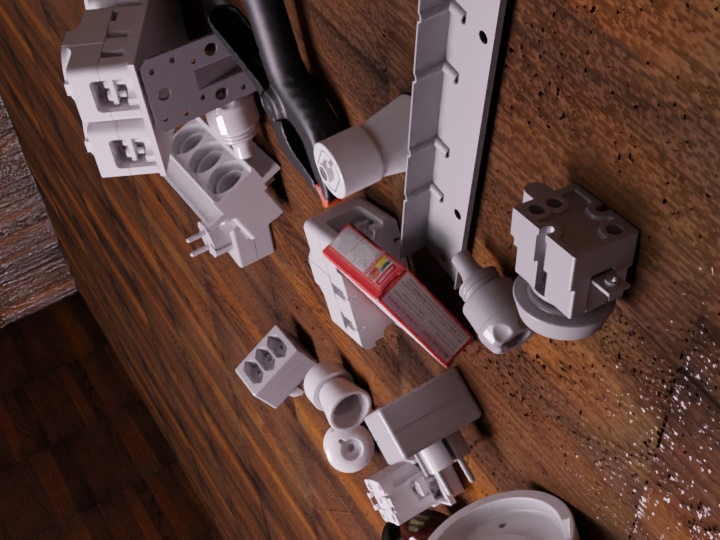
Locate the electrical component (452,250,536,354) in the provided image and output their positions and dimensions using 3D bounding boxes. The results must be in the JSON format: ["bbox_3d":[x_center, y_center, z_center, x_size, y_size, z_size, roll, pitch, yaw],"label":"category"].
[{"bbox_3d":[0.072,0.015,0.605,0.061,0.035,0.035,57,162,25],"label":"electrical component"}]

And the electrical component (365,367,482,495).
[{"bbox_3d":[0.053,0.119,0.754,0.076,0.066,0.047,61,162,7],"label":"electrical component"}]

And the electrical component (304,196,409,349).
[{"bbox_3d":[0.000,0.000,0.759,0.056,0.050,0.089,38,149,53],"label":"electrical component"}]

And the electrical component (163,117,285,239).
[{"bbox_3d":[-0.121,-0.082,0.955,0.121,0.079,0.063,44,176,46],"label":"electrical component"}]

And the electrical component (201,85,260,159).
[{"bbox_3d":[-0.103,-0.122,0.886,0.043,0.043,0.062,39,152,52],"label":"electrical component"}]

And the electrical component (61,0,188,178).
[{"bbox_3d":[-0.190,-0.175,0.884,0.186,0.060,0.105,-91,-5,-45],"label":"electrical component"}]

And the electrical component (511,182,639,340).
[{"bbox_3d":[0.097,-0.001,0.498,0.066,0.048,0.055,46,148,42],"label":"electrical component"}]

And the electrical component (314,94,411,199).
[{"bbox_3d":[0.007,-0.068,0.618,0.044,0.065,0.044,53,160,29],"label":"electrical component"}]

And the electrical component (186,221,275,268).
[{"bbox_3d":[-0.129,-0.037,1.023,0.047,0.077,0.065,48,157,39],"label":"electrical component"}]

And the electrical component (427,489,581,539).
[{"bbox_3d":[0.096,0.199,0.687,0.060,0.108,0.108,63,163,-21],"label":"electrical component"}]

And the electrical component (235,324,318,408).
[{"bbox_3d":[-0.075,0.107,1.110,0.077,0.065,0.047,40,-176,-45],"label":"electrical component"}]

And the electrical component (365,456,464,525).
[{"bbox_3d":[0.042,0.173,0.867,0.042,0.064,0.081,63,162,-1],"label":"electrical component"}]

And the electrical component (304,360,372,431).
[{"bbox_3d":[-0.021,0.115,0.991,0.055,0.045,0.045,43,153,48],"label":"electrical component"}]

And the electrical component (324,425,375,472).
[{"bbox_3d":[-0.015,0.169,1.053,0.048,0.048,0.062,66,169,-9],"label":"electrical component"}]
